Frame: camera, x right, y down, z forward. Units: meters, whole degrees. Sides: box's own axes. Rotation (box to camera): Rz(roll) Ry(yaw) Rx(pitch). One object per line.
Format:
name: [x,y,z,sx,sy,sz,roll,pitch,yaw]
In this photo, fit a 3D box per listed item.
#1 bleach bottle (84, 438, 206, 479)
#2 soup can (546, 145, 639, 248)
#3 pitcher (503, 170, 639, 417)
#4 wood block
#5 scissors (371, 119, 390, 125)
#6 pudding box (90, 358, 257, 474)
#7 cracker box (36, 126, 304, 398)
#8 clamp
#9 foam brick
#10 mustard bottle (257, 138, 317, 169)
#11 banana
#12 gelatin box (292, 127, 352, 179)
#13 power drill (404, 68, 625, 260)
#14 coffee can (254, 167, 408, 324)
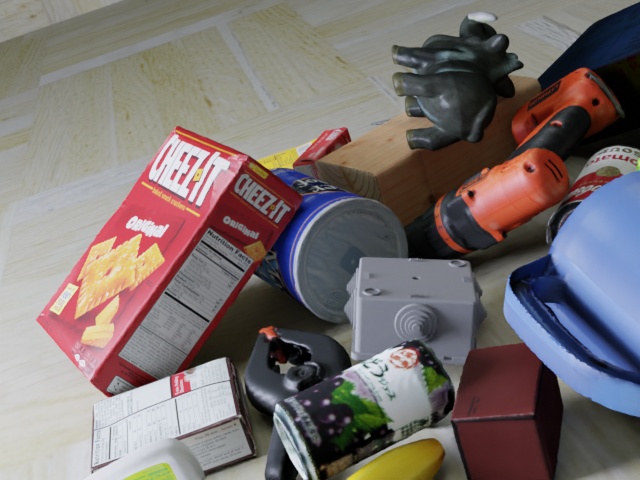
bleach bottle: [-0.067,0.202,0.566,0.102,0.068,0.251,-27,28,-17]
soup can: [0.225,-0.024,0.833,0.069,0.068,0.102,-2,28,33]
pitcher: [0.217,0.064,0.577,0.149,0.145,0.243,-43,26,8]
wood block: [0.111,-0.072,0.989,0.205,0.091,0.090,-31,27,-27]
scissors: [0.153,-0.139,1.194,0.202,0.016,0.096,-14,25,11]
pudding box: [-0.107,0.135,0.764,0.113,0.039,0.090,-21,25,-1]
cracker box: [-0.130,0.018,0.879,0.213,0.072,0.164,-56,31,-4]
clamp: [0.004,0.105,0.751,0.120,0.039,0.171,-15,30,-9]
foam brick: [0.115,0.106,0.652,0.053,0.051,0.078,-9,25,23]
mustard bottle: [-0.065,-0.052,1.110,0.191,0.058,0.096,-19,24,-1]
banana: [0.021,0.176,0.593,0.070,0.037,0.197,9,32,12]
gelatin box: [0.014,-0.053,1.017,0.030,0.089,0.073,-4,27,32]
power drill: [0.160,-0.056,0.891,0.185,0.057,0.187,-30,14,51]
coffee can: [-0.006,0.001,0.900,0.102,0.103,0.140,-27,25,-20]
